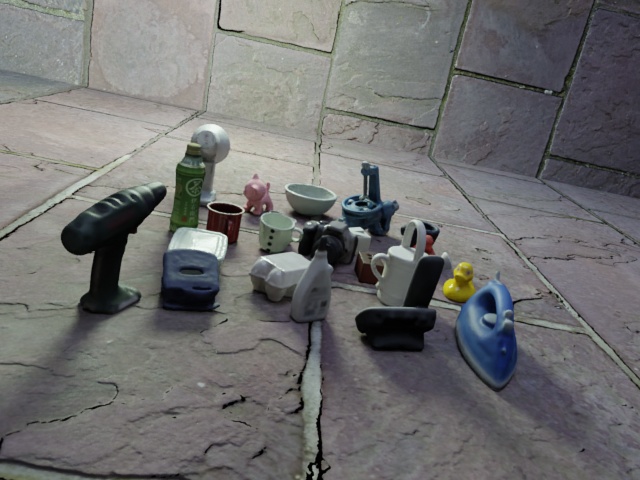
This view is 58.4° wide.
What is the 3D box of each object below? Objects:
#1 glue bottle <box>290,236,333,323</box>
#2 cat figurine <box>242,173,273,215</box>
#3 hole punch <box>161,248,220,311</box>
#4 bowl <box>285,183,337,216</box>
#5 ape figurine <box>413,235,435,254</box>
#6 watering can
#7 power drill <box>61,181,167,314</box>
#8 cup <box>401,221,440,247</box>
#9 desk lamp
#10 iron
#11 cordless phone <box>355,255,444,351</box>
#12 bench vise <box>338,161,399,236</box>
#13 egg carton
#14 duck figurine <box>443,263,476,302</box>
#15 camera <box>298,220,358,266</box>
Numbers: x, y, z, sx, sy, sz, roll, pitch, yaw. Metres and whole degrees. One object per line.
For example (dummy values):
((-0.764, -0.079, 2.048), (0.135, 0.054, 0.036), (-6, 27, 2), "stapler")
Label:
((-0.007, 0.073, 1.096), (0.078, 0.173, 0.037), (-2, 24, -36), "glue bottle")
((-0.180, -0.138, 1.670), (0.067, 0.118, 0.128), (19, 20, 20), "cat figurine")
((-0.241, 0.074, 1.076), (0.109, 0.091, 0.101), (5, 20, -21), "hole punch")
((-0.033, -0.117, 1.768), (0.167, 0.075, 0.167), (11, 19, -4), "bowl")
((0.272, 0.031, 1.510), (0.077, 0.092, 0.076), (18, 20, 17), "ape figurine")
((0.202, 0.049, 1.260), (0.173, 0.194, 0.100), (-1, 23, -32), "watering can")
((-0.354, 0.012, 1.002), (0.075, 0.208, 0.230), (17, 20, 15), "power drill")
((0.266, 0.003, 1.582), (0.118, 0.095, 0.091), (2, 22, -28), "cup")
((-0.336, -0.229, 1.686), (0.118, 0.213, 0.203), (10, 19, -7), "desk lamp")
((0.341, 0.163, 1.104), (0.118, 0.141, 0.258), (13, 19, 3), "iron")
((0.155, 0.108, 1.079), (0.148, 0.185, 0.094), (3, 21, -24), "cordless phone")
((0.146, -0.125, 1.678), (0.121, 0.220, 0.208), (24, 22, 31), "bench vise")
((-0.071, 0.075, 1.209), (0.107, 0.069, 0.151), (28, 24, 38), "egg carton")
((0.345, 0.095, 1.383), (0.077, 0.086, 0.105), (22, 21, 26), "duck figurine")
((0.013, 0.005, 1.411), (0.143, 0.101, 0.137), (17, 20, 12), "camera")
